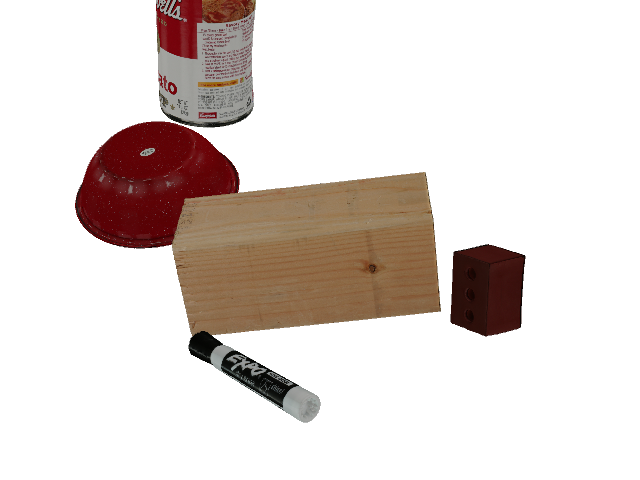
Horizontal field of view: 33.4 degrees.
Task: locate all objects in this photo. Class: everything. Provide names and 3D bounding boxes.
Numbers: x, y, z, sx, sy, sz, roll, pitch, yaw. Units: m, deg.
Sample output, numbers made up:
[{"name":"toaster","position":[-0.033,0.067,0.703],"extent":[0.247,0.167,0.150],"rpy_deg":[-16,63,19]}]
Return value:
[{"name":"wood block","position":[-0.009,0.012,0.887],"extent":[0.206,0.091,0.090],"rpy_deg":[-6,29,4]},{"name":"soup can","position":[-0.077,-0.137,0.722],"extent":[0.068,0.102,0.068],"rpy_deg":[3,34,-2]},{"name":"marker","position":[-0.047,0.086,0.697],"extent":[0.020,0.020,0.121],"rpy_deg":[0,16,-44]},{"name":"bowl","position":[-0.161,-0.066,1.024],"extent":[0.162,0.055,0.162],"rpy_deg":[-4,43,3]},{"name":"foam brick","position":[0.166,0.049,1.061],"extent":[0.051,0.078,0.053],"rpy_deg":[-12,20,-36]}]
